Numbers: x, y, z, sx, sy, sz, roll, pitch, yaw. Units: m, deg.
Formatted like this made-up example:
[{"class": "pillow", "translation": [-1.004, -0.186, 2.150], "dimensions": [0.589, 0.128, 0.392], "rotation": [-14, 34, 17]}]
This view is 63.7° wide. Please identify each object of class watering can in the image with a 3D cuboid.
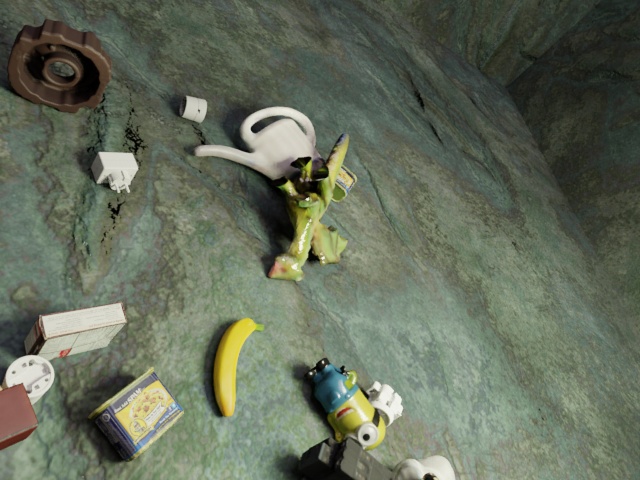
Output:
[{"class": "watering can", "translation": [-0.120, -0.204, 1.241], "dimensions": [0.225, 0.102, 0.353], "rotation": [51, 50, 3]}]

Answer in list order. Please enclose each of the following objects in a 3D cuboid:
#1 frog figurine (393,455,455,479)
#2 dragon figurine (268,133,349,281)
[{"class": "frog figurine", "translation": [0.191, 0.455, 0.939], "dimensions": [0.137, 0.122, 0.159], "rotation": [37, 1, 2]}, {"class": "dragon figurine", "translation": [0.004, -0.059, 1.180], "dimensions": [0.418, 0.122, 0.238], "rotation": [-48, 131, -42]}]
